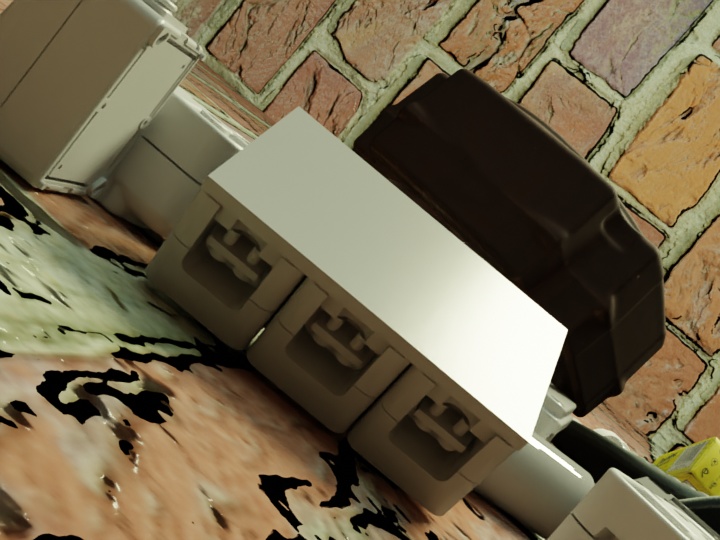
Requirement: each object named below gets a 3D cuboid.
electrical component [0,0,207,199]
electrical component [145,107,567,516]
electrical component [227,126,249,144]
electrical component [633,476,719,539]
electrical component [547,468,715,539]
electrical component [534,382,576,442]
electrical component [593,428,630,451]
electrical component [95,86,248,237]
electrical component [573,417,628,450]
[{"bbox_3d":[-0.112,-0.085,0.434,0.061,0.096,0.062,39,5,5],"label":"electrical component"},{"bbox_3d":[0.000,0.016,0.436,0.150,0.061,0.089,40,32,-1],"label":"electrical component"},{"bbox_3d":[-0.084,-0.061,0.708,0.055,0.047,0.055,39,5,-4],"label":"electrical component"},{"bbox_3d":[0.162,0.157,0.530,0.109,0.056,0.109,42,5,20],"label":"electrical component"},{"bbox_3d":[0.115,0.127,0.431,0.095,0.059,0.054,35,7,-46],"label":"electrical component"},{"bbox_3d":[0.064,0.066,0.616,0.109,0.056,0.109,41,5,15],"label":"electrical component"},{"bbox_3d":[0.206,0.161,0.879,0.045,0.045,0.055,37,5,-31],"label":"electrical component"},{"bbox_3d":[-0.101,-0.059,0.498,0.095,0.059,0.054,40,5,8],"label":"electrical component"},{"bbox_3d":[0.167,0.139,0.797,0.055,0.048,0.066,29,9,-23],"label":"electrical component"}]
